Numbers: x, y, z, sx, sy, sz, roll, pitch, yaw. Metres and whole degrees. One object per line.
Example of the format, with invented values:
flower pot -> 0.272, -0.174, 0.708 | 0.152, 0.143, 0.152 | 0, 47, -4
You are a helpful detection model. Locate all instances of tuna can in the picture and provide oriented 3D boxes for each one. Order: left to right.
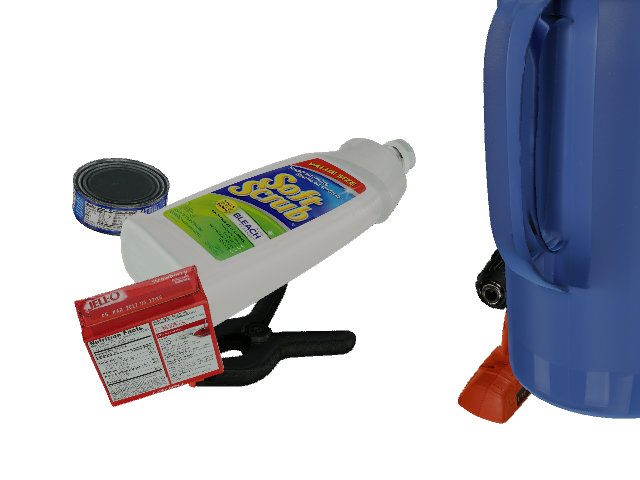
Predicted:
tuna can -> -0.181, -0.039, 0.965 | 0.086, 0.034, 0.086 | 7, 32, -5

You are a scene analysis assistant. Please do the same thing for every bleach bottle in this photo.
bleach bottle -> -0.026, -0.024, 0.838 | 0.250, 0.068, 0.103 | -31, 57, -33

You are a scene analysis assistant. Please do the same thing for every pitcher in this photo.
pitcher -> 0.147, -0.032, 0.546 | 0.149, 0.243, 0.145 | -3, 21, -1

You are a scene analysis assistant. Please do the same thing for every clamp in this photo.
clamp -> -0.064, 0.092, 1.056 | 0.171, 0.039, 0.120 | -15, 37, -30

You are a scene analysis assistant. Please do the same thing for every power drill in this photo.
power drill -> 0.181, 0.075, 0.999 | 0.057, 0.188, 0.184 | 24, 31, 25

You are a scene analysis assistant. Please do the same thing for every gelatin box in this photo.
gelatin box -> -0.100, 0.058, 0.636 | 0.073, 0.030, 0.089 | -17, -34, -9
